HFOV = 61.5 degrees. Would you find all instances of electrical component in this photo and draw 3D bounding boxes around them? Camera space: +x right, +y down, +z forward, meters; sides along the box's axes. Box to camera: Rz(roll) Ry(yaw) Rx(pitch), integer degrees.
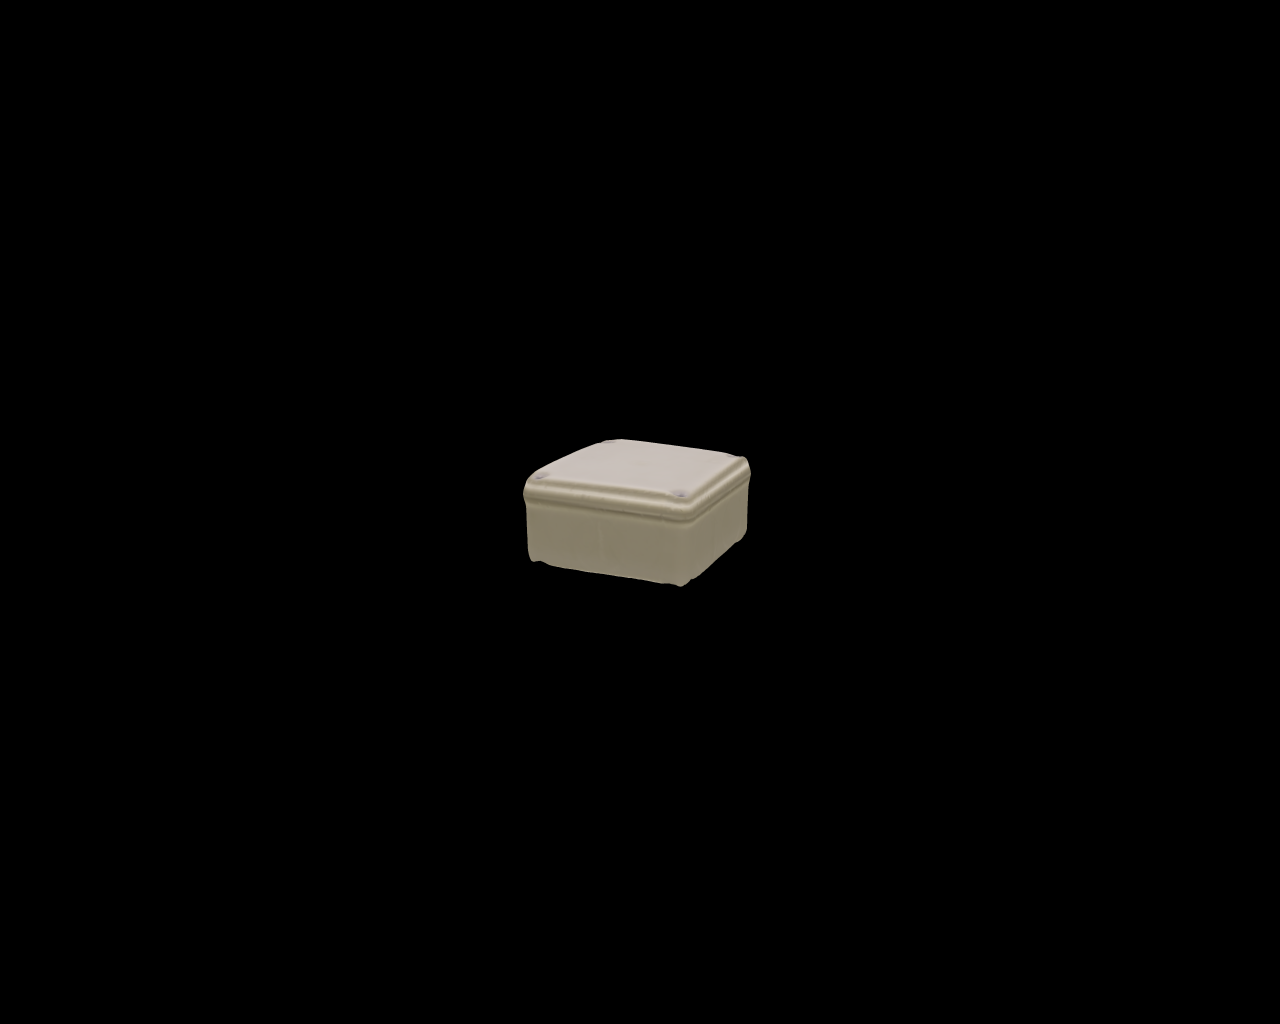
[{"bbox_3d":[0.001,-0.003,0.650,0.109,0.056,0.109,8,20,24],"label":"electrical component"}]
